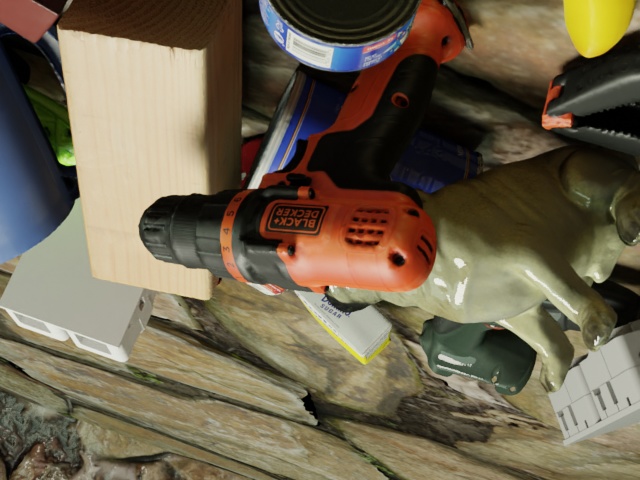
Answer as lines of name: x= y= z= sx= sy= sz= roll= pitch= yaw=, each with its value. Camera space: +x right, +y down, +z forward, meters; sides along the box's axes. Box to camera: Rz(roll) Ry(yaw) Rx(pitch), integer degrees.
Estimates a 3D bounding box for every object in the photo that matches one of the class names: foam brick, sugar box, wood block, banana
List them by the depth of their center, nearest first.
banana: x=0.110 y=-0.149 z=0.495 sx=0.197 sy=0.037 sz=0.070 roll=40 pitch=170 yaw=-39
foam brick: x=-0.171 y=-0.170 z=0.643 sx=0.053 sy=0.078 sz=0.051 roll=30 pitch=159 yaw=-23
wood block: x=-0.104 y=-0.068 z=0.700 sx=0.091 sy=0.090 sz=0.206 roll=11 pitch=134 yaw=6
sugar box: x=0.022 y=0.069 z=1.005 sx=0.093 sy=0.048 sz=0.176 roll=44 pitch=178 yaw=10

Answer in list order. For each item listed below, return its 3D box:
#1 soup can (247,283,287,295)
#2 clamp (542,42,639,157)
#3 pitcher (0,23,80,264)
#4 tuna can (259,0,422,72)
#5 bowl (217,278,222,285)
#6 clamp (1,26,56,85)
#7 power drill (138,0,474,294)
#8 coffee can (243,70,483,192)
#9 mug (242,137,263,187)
soup can: x=-0.066 y=0.000 z=0.980 sx=0.102 sy=0.068 sz=0.069 roll=35 pitch=155 yaw=-34
clamp: x=0.228 y=-0.067 z=0.578 sx=0.210 sy=0.036 sz=0.164 roll=1 pitch=151 yaw=35
pitcher: x=-0.258 y=-0.108 z=0.725 sx=0.145 sy=0.149 sz=0.243 roll=12 pitch=131 yaw=36
tuna can: x=0.011 y=-0.131 z=0.555 sx=0.086 sy=0.086 sz=0.034 roll=20 pitch=161 yaw=2
bowl: x=-0.163 y=-0.008 z=1.013 sx=0.162 sy=0.055 sz=0.162 roll=17 pitch=-168 yaw=-4
clamp: x=-0.275 y=-0.166 z=0.808 sx=0.171 sy=0.039 sz=0.120 roll=28 pitch=155 yaw=-20
power drill: x=-0.003 y=-0.059 z=0.604 sx=0.185 sy=0.187 sz=0.057 roll=6 pitch=156 yaw=31
coffee can: x=0.027 y=-0.042 z=0.738 sx=0.140 sy=0.102 sz=0.103 roll=23 pitch=159 yaw=-7
mug: x=-0.041 y=-0.034 z=0.864 sx=0.081 sy=0.093 sz=0.117 roll=41 pitch=-172 yaw=-32
